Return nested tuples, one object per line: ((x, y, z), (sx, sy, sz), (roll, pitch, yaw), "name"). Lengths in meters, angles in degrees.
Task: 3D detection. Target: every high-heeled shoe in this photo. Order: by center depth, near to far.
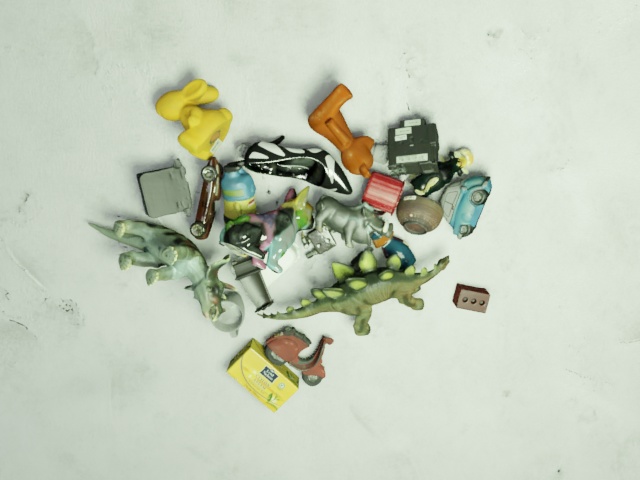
((-0.050, -0.154, 1.241), (0.249, 0.145, 0.086), (35, 142, 6), "high-heeled shoe")

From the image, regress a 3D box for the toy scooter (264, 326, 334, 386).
((-0.043, 0.280, 1.374), (0.184, 0.075, 0.135), (36, 101, -11), "toy scooter")

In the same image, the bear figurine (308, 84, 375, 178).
((0.070, -0.243, 1.231), (0.196, 0.120, 0.132), (43, 97, -7), "bear figurine")

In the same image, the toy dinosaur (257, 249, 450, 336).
((0.089, 0.127, 1.286), (0.472, 0.105, 0.198), (-24, 130, 5), "toy dinosaur")

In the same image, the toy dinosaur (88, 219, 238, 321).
((-0.359, 0.030, 1.275), (0.405, 0.192, 0.131), (32, 104, 30), "toy dinosaur")

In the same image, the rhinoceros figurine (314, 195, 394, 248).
((0.076, -0.043, 1.256), (0.190, 0.073, 0.112), (21, 99, -3), "rhinoceros figurine")

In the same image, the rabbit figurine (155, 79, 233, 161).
((-0.297, -0.289, 1.229), (0.173, 0.122, 0.162), (33, 98, 12), "rabbit figurine")

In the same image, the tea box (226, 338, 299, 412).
((-0.146, 0.350, 1.393), (0.169, 0.068, 0.098), (42, 100, -8), "tea box")

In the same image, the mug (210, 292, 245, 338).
((-0.219, 0.180, 1.335), (0.081, 0.107, 0.109), (-17, 106, 5), "mug")

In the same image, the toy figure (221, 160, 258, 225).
((-0.194, -0.097, 1.281), (0.089, 0.082, 0.180), (11, 119, 41), "toy figure")

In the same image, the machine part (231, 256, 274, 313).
((-0.155, 0.104, 1.290), (0.084, 0.039, 0.138), (-20, 101, -1), "machine part")

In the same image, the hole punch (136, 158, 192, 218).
((-0.376, -0.116, 1.288), (0.116, 0.092, 0.142), (-15, 101, -27), "hole punch")

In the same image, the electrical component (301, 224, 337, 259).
((-0.001, -0.004, 1.325), (0.102, 0.045, 0.078), (-24, 100, 5), "electrical component")

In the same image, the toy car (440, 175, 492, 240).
((0.343, -0.089, 1.286), (0.103, 0.109, 0.161), (26, 114, 17), "toy car")

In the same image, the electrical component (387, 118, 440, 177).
((0.217, -0.216, 1.240), (0.115, 0.058, 0.134), (-1, 66, 17), "electrical component")

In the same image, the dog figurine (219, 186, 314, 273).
((-0.108, -0.044, 1.231), (0.191, 0.109, 0.219), (36, 69, -27), "dog figurine")

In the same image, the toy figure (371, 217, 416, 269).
((0.169, 0.011, 1.322), (0.154, 0.064, 0.058), (45, 137, -5), "toy figure")

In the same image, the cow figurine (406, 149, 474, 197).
((0.290, -0.161, 1.264), (0.167, 0.098, 0.068), (-34, 95, 7), "cow figurine")

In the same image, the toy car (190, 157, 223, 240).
((-0.265, -0.097, 1.282), (0.053, 0.089, 0.202), (15, 101, -1), "toy car")

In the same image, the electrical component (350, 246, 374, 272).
((0.098, 0.055, 1.328), (0.021, 0.063, 0.094), (44, 100, -9), "electrical component")
